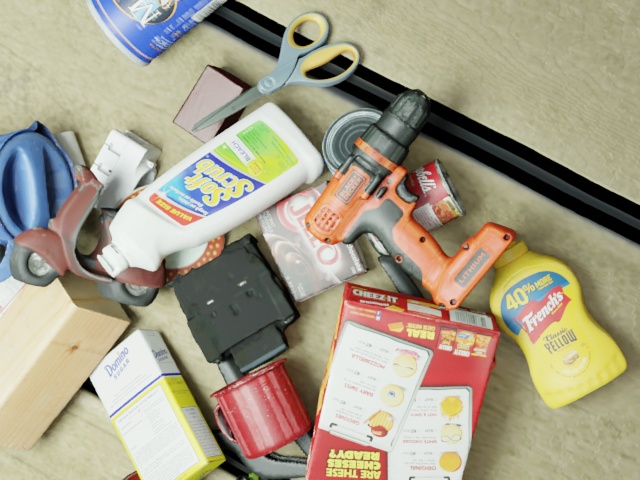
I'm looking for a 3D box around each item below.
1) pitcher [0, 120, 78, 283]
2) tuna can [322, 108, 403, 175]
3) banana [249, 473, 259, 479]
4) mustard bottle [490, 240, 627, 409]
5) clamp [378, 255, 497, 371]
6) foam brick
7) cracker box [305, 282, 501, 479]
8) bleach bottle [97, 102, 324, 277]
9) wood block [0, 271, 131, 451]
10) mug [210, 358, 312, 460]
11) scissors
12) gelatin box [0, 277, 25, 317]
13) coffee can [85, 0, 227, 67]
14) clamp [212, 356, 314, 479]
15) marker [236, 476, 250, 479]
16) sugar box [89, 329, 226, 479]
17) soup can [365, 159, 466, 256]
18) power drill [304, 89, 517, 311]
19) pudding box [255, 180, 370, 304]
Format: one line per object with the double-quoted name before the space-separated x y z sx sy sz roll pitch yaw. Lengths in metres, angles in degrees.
"pitcher" -0.407 -0.039 1.200 0.243 0.149 0.145 -4 113 29
"tuna can" 0.046 -0.098 1.149 0.086 0.033 0.086 -7 65 16
"banana" -0.008 0.341 1.217 0.198 0.037 0.070 25 100 9
"mustard bottle" 0.236 0.074 1.129 0.096 0.058 0.191 -31 87 12
"clamp" 0.108 0.108 1.170 0.171 0.039 0.120 34 108 6
"foam brick" -0.118 -0.150 1.189 0.051 0.053 0.078 35 101 7
"cracker box" 0.084 0.166 1.128 0.164 0.072 0.214 11 108 0
"bleach bottle" -0.121 -0.040 1.132 0.250 0.068 0.102 -38 82 -19
"wood block" -0.325 0.135 1.227 0.206 0.090 0.090 -50 53 12
"mug" -0.069 0.189 1.161 0.117 0.093 0.081 -28 87 35
"scissors" -0.056 -0.187 1.154 0.201 0.016 0.096 -18 77 -10
"gelatin box" -0.356 0.067 1.274 0.073 0.030 0.089 44 102 4
"coffee can" -0.170 -0.272 1.165 0.140 0.102 0.103 -36 87 13
"clamp" -0.087 0.220 1.224 0.210 0.036 0.165 34 101 11
"marker" -0.118 0.318 1.240 0.020 0.020 0.121 40 110 6
"sugar box" -0.187 0.198 1.213 0.093 0.048 0.176 -38 67 21
"soup can" 0.096 -0.034 1.145 0.102 0.068 0.068 -27 89 14
"power drill" 0.103 -0.034 1.080 0.188 0.057 0.184 39 101 8
"pudding box" -0.008 0.002 1.186 0.090 0.039 0.113 -25 90 12
